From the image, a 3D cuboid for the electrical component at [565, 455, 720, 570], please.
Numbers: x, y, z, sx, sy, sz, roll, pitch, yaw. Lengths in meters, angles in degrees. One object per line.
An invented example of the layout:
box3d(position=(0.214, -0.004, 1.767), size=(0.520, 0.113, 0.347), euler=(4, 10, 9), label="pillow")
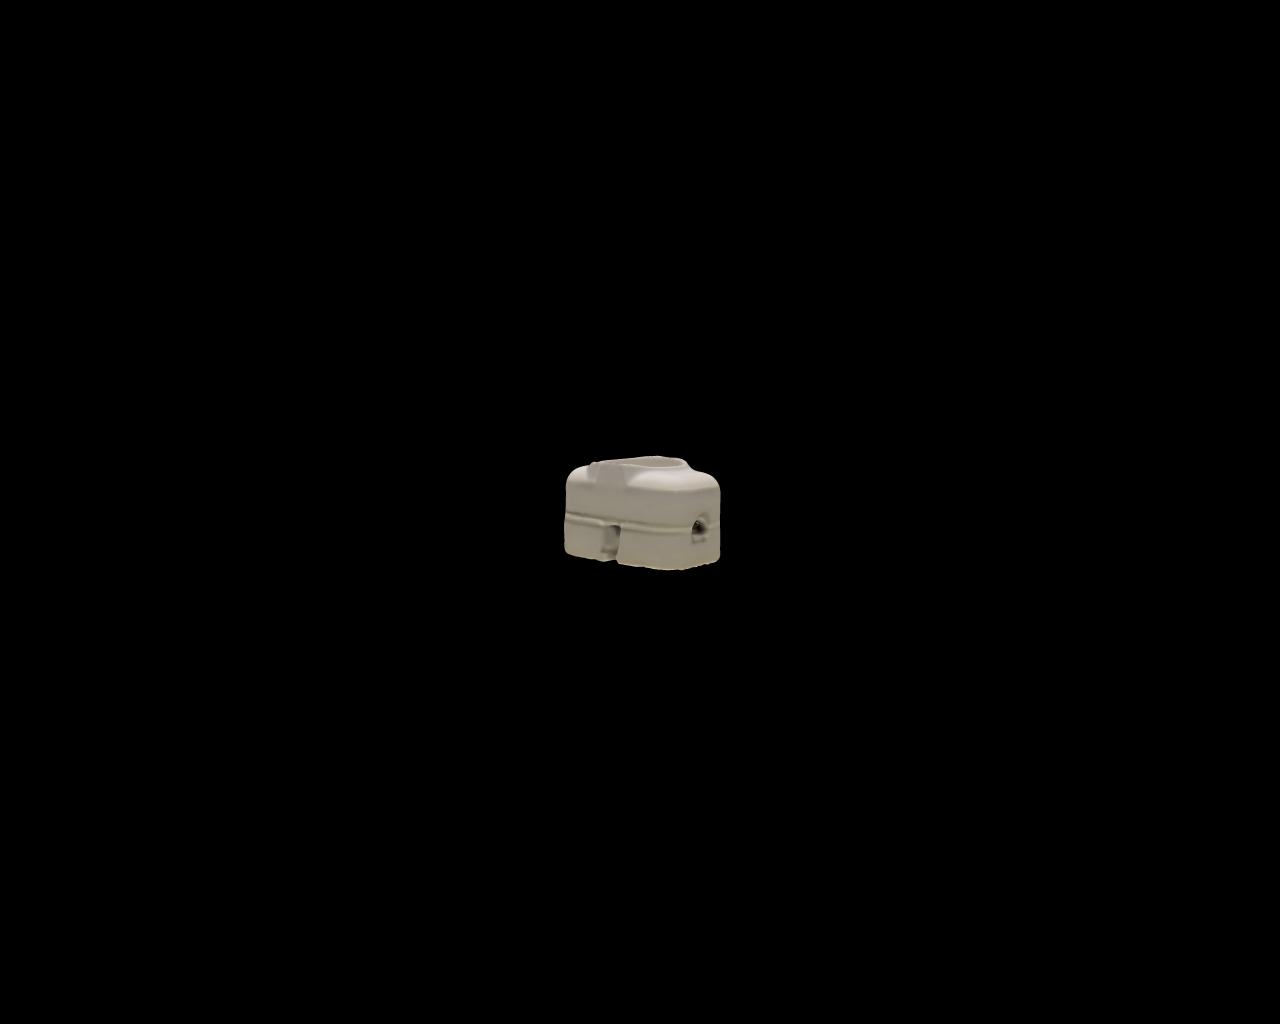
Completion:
box3d(position=(0.001, -0.003, 0.650), size=(0.095, 0.059, 0.054), euler=(8, 12, 43), label="electrical component")
